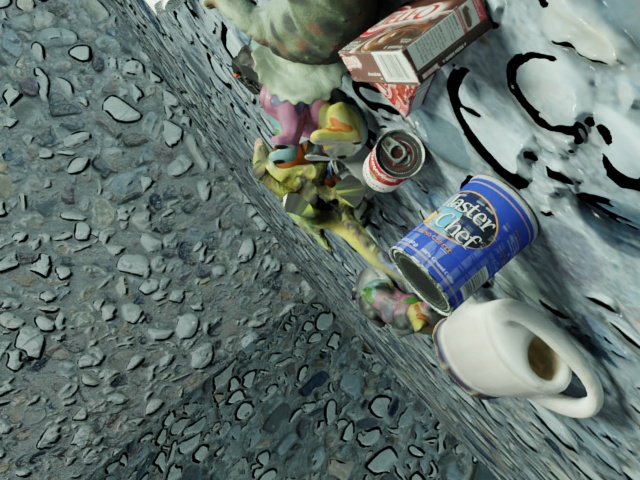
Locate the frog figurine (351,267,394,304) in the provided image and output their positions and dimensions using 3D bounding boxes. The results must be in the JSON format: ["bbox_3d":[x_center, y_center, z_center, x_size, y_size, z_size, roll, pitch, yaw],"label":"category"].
[{"bbox_3d":[0.172,0.140,1.365,0.160,0.125,0.134,11,148,13],"label":"frog figurine"}]

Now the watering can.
[{"bbox_3d":[0.242,0.130,0.752,0.348,0.105,0.221,45,152,1],"label":"watering can"}]

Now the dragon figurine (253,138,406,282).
[{"bbox_3d":[0.003,-0.047,0.937,0.413,0.123,0.239,48,171,13],"label":"dragon figurine"}]
